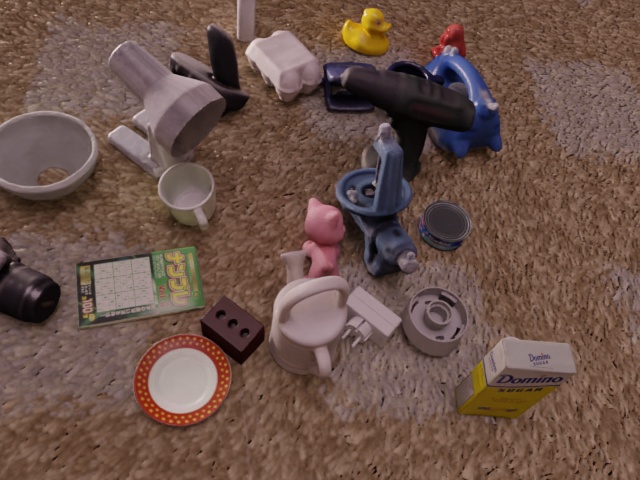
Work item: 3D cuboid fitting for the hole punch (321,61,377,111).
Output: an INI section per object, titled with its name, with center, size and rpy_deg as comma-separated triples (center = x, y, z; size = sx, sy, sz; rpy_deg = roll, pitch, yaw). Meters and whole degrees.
[hole punch]
center = 0.058, -0.312, 1.104
size = 0.109, 0.091, 0.101
rpy_deg = -3, 58, -11

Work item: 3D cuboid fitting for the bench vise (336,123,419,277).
[bench vise]
center = 0.110, -0.060, 0.876
size = 0.122, 0.220, 0.207
rpy_deg = -32, 67, -25

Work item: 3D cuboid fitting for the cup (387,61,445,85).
[cup]
center = 0.174, -0.281, 1.101
size = 0.118, 0.095, 0.091
rpy_deg = -5, 59, -12

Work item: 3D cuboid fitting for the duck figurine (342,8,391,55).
[duck figurine]
center = 0.101, -0.446, 1.200
size = 0.104, 0.086, 0.077
rpy_deg = 22, 57, 5

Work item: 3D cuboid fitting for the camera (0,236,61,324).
[camera]
center = -0.440, 0.070, 0.776
size = 0.136, 0.101, 0.143
rpy_deg = 22, 57, 5

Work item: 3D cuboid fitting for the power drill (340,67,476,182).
[power drill]
center = 0.134, -0.194, 0.971
size = 0.229, 0.208, 0.075
rpy_deg = 5, 57, -6

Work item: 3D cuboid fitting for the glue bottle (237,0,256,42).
[glue bottle]
center = -0.144, -0.484, 1.133
size = 0.037, 0.173, 0.078
rpy_deg = 1, 57, -8

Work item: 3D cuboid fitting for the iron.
[iron]
center = 0.262, -0.285, 1.090
size = 0.119, 0.141, 0.258
rpy_deg = -12, 61, -16

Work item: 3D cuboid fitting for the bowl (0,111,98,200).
[bowl]
center = -0.436, -0.122, 0.914
size = 0.167, 0.075, 0.167
rpy_deg = 4, 57, -6

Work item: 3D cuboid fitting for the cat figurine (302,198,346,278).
[cat figurine]
center = 0.008, 0.003, 0.880
size = 0.067, 0.118, 0.127
rpy_deg = 1, 58, -8

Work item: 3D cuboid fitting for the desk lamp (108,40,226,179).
[desk lamp]
center = -0.252, -0.196, 0.908
size = 0.203, 0.213, 0.118
rpy_deg = 35, 59, 13

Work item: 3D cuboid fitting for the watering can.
[watering can]
center = -0.018, 0.096, 0.772
size = 0.101, 0.194, 0.172
rpy_deg = -31, 67, -25

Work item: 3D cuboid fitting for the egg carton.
[egg carton]
center = -0.069, -0.341, 1.116
size = 0.107, 0.069, 0.150
rpy_deg = -31, 67, -25

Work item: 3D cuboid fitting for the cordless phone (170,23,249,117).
[cordless phone]
center = -0.198, -0.319, 1.012
size = 0.147, 0.185, 0.094
rpy_deg = 33, 59, 13

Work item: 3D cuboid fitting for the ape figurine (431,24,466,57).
[ape figurine]
center = 0.275, -0.414, 1.204
size = 0.076, 0.092, 0.078
rpy_deg = 30, 58, 10
